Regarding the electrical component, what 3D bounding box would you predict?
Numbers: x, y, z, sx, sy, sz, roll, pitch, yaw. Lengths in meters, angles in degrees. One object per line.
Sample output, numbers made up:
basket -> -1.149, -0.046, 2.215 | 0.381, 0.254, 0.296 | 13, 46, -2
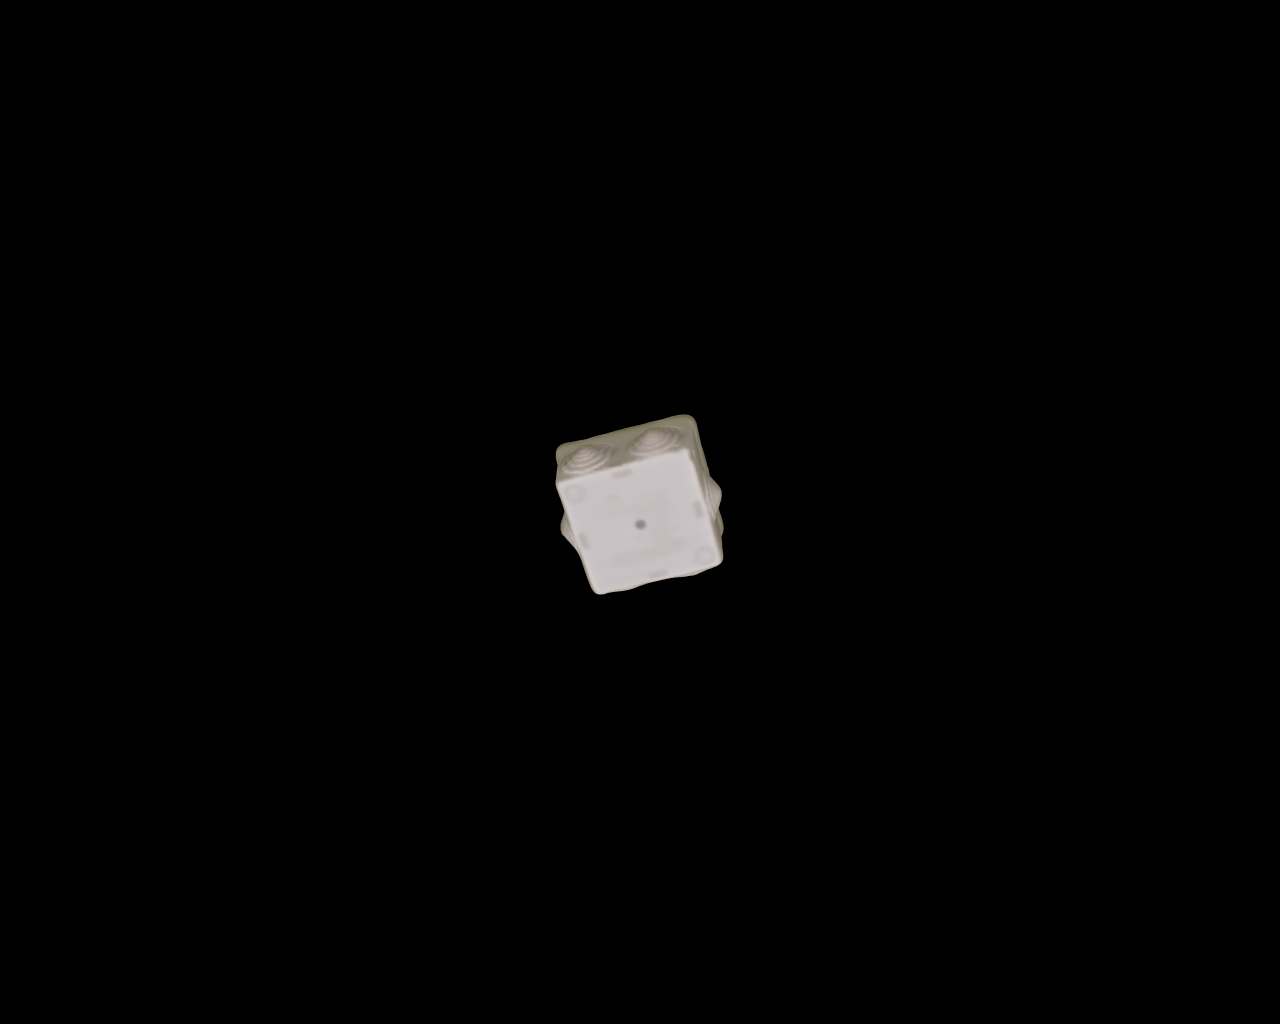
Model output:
electrical component -> 0.001, -0.003, 0.650 | 0.100, 0.099, 0.048 | -14, 26, 7
